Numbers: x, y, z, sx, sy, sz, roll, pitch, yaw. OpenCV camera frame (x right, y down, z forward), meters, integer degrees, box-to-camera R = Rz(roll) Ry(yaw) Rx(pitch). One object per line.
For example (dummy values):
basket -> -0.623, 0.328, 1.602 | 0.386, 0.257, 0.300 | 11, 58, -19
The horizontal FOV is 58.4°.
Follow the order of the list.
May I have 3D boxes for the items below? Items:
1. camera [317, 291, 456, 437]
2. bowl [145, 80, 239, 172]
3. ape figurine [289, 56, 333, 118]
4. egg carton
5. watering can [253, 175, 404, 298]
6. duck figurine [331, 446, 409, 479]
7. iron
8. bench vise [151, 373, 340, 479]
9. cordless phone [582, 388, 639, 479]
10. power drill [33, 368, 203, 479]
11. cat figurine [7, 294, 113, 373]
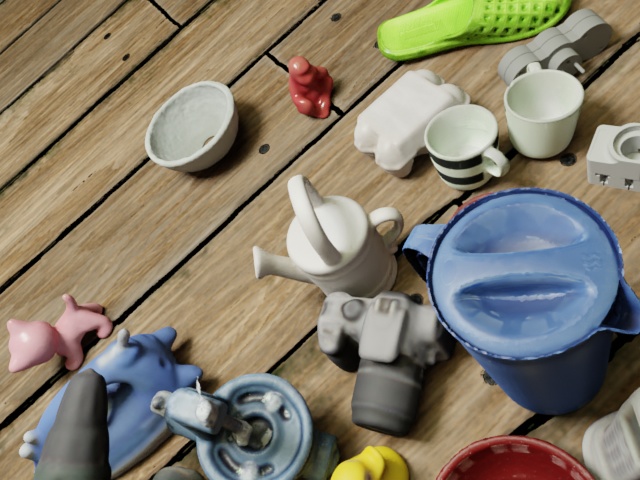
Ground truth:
camera -> 0.059, 0.129, 0.611 | 0.142, 0.101, 0.137 | 3, 64, 28
bowl -> -0.194, -0.171, 0.929 | 0.167, 0.075, 0.167 | -12, 58, 20
ape figurine -> -0.020, -0.239, 0.871 | 0.078, 0.092, 0.076 | -47, 53, -4
egg carton -> 0.121, -0.159, 0.768 | 0.150, 0.070, 0.107 | -43, 52, -2
watering can -> 0.007, 0.004, 0.652 | 0.173, 0.195, 0.100 | -41, 52, 0
duck figurine -> 0.036, 0.248, 0.563 | 0.077, 0.086, 0.104 | 33, 80, 36
iron -> -0.277, 0.214, 0.704 | 0.258, 0.142, 0.118 | -45, 53, -3
bench vise -> -0.107, 0.195, 0.581 | 0.207, 0.220, 0.121 | -11, 58, 21
cordless phone -> 0.255, 0.190, 0.425 | 0.094, 0.186, 0.147 | -19, 55, 16
power drill -> -0.214, 0.272, 0.597 | 0.075, 0.209, 0.229 | -4, 61, 25
cat figurine -> -0.384, 0.134, 0.820 | 0.067, 0.118, 0.128 | 33, 80, 36
